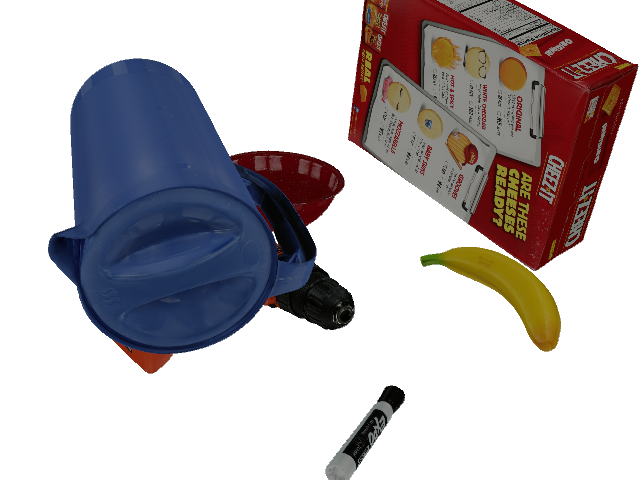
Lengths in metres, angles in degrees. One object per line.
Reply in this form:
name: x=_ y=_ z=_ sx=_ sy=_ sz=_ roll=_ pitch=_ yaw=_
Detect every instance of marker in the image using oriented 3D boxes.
marker: x=0.037 y=0.147 z=0.826 sx=0.020 sy=0.020 sz=0.121 roll=0 pitch=23 yaw=28

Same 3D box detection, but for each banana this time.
banana: x=0.184 y=0.050 z=1.063 sx=0.069 sy=0.037 sz=0.198 roll=-33 pitch=37 yaw=-16

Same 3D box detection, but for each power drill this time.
power drill: x=-0.085 y=0.056 z=0.946 sx=0.187 sy=0.057 sz=0.185 roll=-17 pitch=25 yaw=-29

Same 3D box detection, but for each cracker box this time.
cracker box: x=0.123 y=-0.105 z=0.827 sx=0.072 sy=0.164 sz=0.214 roll=-28 pitch=51 yaw=-34

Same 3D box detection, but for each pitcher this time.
pitcher: x=-0.112 y=-0.038 z=0.792 sx=0.145 sy=0.149 sz=0.243 roll=-32 pitch=37 yaw=5

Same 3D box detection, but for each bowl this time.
bowl: x=-0.054 y=-0.054 z=1.288 sx=0.162 sy=0.055 sz=0.162 roll=4 pitch=26 yaw=-2
